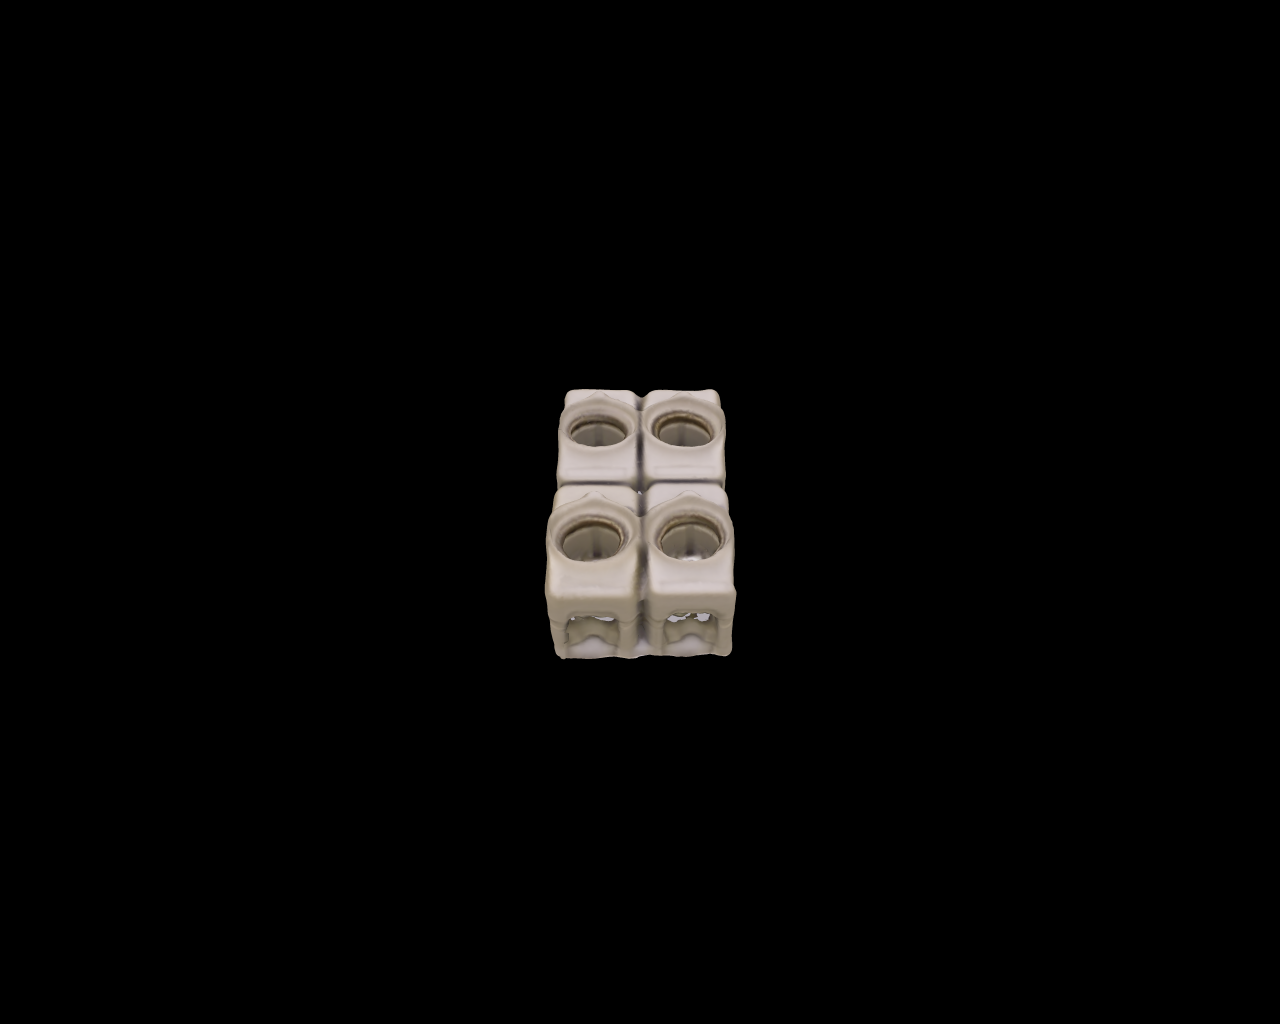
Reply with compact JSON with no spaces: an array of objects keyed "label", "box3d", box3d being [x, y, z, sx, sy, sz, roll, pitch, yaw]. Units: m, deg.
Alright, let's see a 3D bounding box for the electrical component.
[{"label":"electrical component","box3d":[0.001,-0.003,0.650,0.105,0.060,0.186,0,44,0]}]
